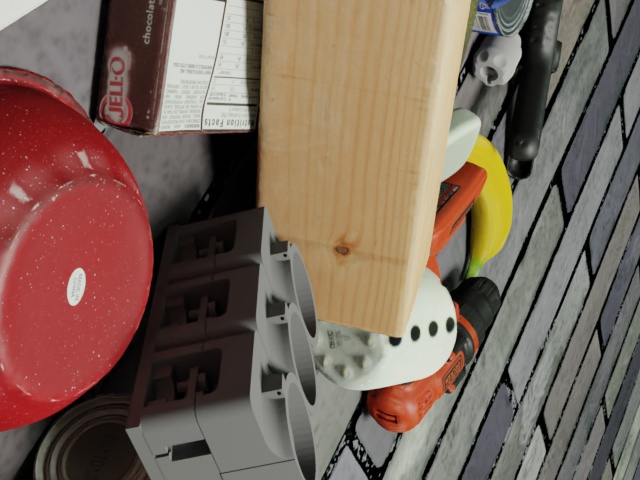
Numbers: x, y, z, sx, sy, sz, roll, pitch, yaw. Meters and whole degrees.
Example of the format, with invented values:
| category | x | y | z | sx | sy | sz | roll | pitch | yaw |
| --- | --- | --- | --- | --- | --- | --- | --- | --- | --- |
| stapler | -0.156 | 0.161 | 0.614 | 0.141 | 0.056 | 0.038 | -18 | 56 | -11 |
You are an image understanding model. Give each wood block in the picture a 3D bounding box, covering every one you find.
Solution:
| category | x | y | z | sx | sy | sz | roll | pitch | yaw |
| --- | --- | --- | --- | --- | --- | --- | --- | --- | --- |
| wood block | 0.021 | -0.062 | 0.563 | 0.090 | 0.091 | 0.206 | -65 | 165 | -53 |

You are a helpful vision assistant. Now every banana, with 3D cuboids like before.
| category | x | y | z | sx | sy | sz | roll | pitch | yaw |
| --- | --- | --- | --- | --- | --- | --- | --- | --- | --- |
| banana | 0.133 | -0.039 | 0.892 | 0.069 | 0.037 | 0.197 | -62 | 150 | -28 |

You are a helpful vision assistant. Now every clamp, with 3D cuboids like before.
| category | x | y | z | sx | sy | sz | roll | pitch | yaw |
| --- | --- | --- | --- | --- | --- | --- | --- | --- | --- |
| clamp | 0.185 | -0.153 | 0.907 | 0.164 | 0.036 | 0.210 | -26 | 126 | -79 |

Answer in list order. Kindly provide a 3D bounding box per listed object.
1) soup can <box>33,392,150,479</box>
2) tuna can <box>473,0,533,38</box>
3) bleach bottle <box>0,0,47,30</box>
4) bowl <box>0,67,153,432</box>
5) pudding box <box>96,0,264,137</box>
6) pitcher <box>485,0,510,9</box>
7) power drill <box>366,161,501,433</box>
| category | x | y | z | sx | sy | sz | roll | pitch | yaw |
| --- | --- | --- | --- | --- | --- | --- | --- | --- | --- |
| soup can | -0.089 | 0.129 | 0.525 | 0.068 | 0.069 | 0.102 | -59 | 147 | -29 |
| tuna can | 0.139 | -0.202 | 0.827 | 0.086 | 0.034 | 0.086 | -36 | 133 | -51 |
| bleach bottle | -0.141 | -0.084 | 0.313 | 0.250 | 0.103 | 0.068 | -50 | 152 | -51 |
| bowl | -0.117 | 0.014 | 0.432 | 0.161 | 0.055 | 0.162 | -35 | 132 | -52 |
| pudding box | -0.058 | -0.106 | 0.502 | 0.089 | 0.039 | 0.113 | -12 | 116 | -63 |
| pitcher | 0.058 | -0.230 | 0.452 | 0.144 | 0.243 | 0.149 | -36 | 179 | -31 |
| power drill | 0.094 | 0.033 | 0.832 | 0.184 | 0.057 | 0.188 | -46 | 141 | -43 |
